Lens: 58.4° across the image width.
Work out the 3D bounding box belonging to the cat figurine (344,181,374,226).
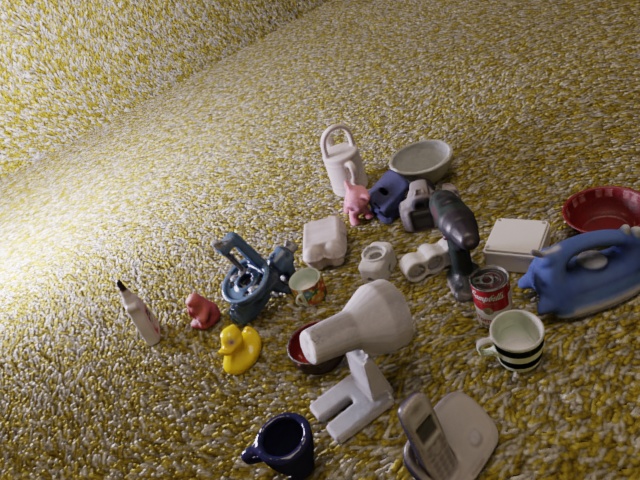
[{"bbox_3d":[0.088,-0.105,1.427,0.067,0.118,0.127,-23,34,-4],"label":"cat figurine"}]

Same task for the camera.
[{"bbox_3d":[0.257,-0.102,1.351,0.143,0.101,0.137,-12,35,13],"label":"camera"}]

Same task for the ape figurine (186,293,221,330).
[{"bbox_3d":[-0.268,0.155,1.276,0.076,0.092,0.077,-24,34,-5],"label":"ape figurine"}]

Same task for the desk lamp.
[{"bbox_3d":[0.061,0.193,0.947,0.203,0.214,0.117,-33,36,-18],"label":"desk lamp"}]

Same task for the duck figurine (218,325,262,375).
[{"bbox_3d":[-0.168,0.208,1.158,0.077,0.086,0.105,3,41,31],"label":"duck figurine"}]

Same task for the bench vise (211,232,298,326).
[{"bbox_3d":[-0.148,0.050,1.245,0.121,0.220,0.208,6,42,33],"label":"bench vise"}]

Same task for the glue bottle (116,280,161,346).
[{"bbox_3d":[-0.410,0.155,1.278,0.037,0.173,0.078,-26,35,-8],"label":"glue bottle"}]

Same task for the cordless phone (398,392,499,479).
[{"bbox_3d":[0.177,0.264,0.815,0.093,0.185,0.148,17,49,42],"label":"cordless phone"}]

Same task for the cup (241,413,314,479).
[{"bbox_3d":[-0.057,0.343,0.907,0.118,0.095,0.091,-22,34,-2],"label":"cup"}]

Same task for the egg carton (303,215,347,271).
[{"bbox_3d":[0.012,0.005,1.358,0.107,0.069,0.150,-15,35,9],"label":"egg carton"}]

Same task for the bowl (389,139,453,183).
[{"bbox_3d":[0.267,-0.189,1.488,0.167,0.075,0.167,-14,35,10],"label":"bowl"}]

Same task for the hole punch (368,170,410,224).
[{"bbox_3d":[0.169,-0.108,1.413,0.101,0.091,0.108,-28,35,-10],"label":"hole punch"}]

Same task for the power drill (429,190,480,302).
[{"bbox_3d":[0.269,0.012,1.093,0.075,0.209,0.229,-18,34,4],"label":"power drill"}]

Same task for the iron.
[{"bbox_3d":[0.485,0.035,1.008,0.258,0.142,0.118,-20,34,2],"label":"iron"}]

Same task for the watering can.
[{"bbox_3d":[0.053,-0.224,1.540,0.101,0.194,0.172,-40,39,-26],"label":"watering can"}]
